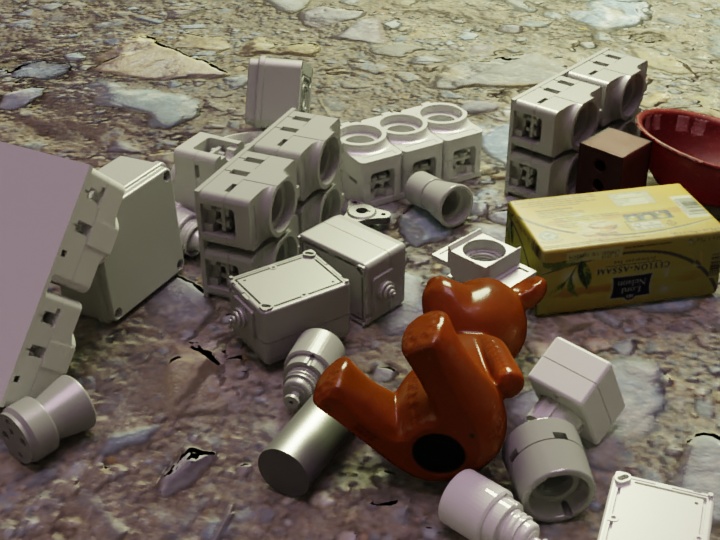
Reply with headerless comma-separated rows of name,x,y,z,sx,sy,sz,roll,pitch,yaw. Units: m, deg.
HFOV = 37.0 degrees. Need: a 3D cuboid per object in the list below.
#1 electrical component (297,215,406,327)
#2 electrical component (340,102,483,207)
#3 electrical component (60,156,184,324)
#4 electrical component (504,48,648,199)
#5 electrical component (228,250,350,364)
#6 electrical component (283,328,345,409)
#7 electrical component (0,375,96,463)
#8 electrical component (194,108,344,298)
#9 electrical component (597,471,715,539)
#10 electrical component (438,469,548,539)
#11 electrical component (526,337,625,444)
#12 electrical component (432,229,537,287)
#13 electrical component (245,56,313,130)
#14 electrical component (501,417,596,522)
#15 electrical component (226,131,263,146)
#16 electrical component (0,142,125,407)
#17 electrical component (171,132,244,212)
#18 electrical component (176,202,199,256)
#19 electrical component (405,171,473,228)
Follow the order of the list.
electrical component,0.000,0.000,0.928,0.096,0.061,0.061,26,40,35
electrical component,0.043,-0.126,1.129,0.150,0.061,0.089,-18,36,-26
electrical component,-0.210,-0.028,0.932,0.056,0.108,0.108,13,34,25
electrical component,0.232,-0.151,1.127,0.060,0.105,0.186,24,40,34
electrical component,-0.063,0.034,0.874,0.096,0.061,0.062,-19,37,-28
electrical component,-0.039,0.078,0.824,0.040,0.040,0.078,9,33,14
electrical component,-0.226,0.108,0.774,0.045,0.045,0.055,24,40,34
electrical component,-0.074,-0.061,0.985,0.060,0.105,0.186,13,34,19
electrical component,0.172,0.178,0.642,0.062,0.061,0.096,11,34,17
electrical component,0.087,0.160,0.692,0.078,0.040,0.040,26,40,36
electrical component,0.145,0.101,0.770,0.047,0.065,0.076,28,71,37
electrical component,0.105,0.007,0.915,0.042,0.063,0.081,-29,41,-35
electrical component,-0.089,-0.193,1.192,0.057,0.078,0.113,5,7,3
electrical component,0.127,0.135,0.720,0.055,0.055,0.047,-4,36,-6
electrical component,-0.096,-0.117,1.113,0.099,0.064,0.099,0,32,0
electrical component,-0.263,0.004,0.826,0.105,0.186,0.060,15,-8,24
electrical component,-0.145,-0.080,1.032,0.056,0.089,0.050,15,35,23
electrical component,-0.161,-0.033,1.001,0.062,0.048,0.048,25,39,23
electrical component,0.075,-0.073,1.066,0.044,0.044,0.065,-20,32,-29
